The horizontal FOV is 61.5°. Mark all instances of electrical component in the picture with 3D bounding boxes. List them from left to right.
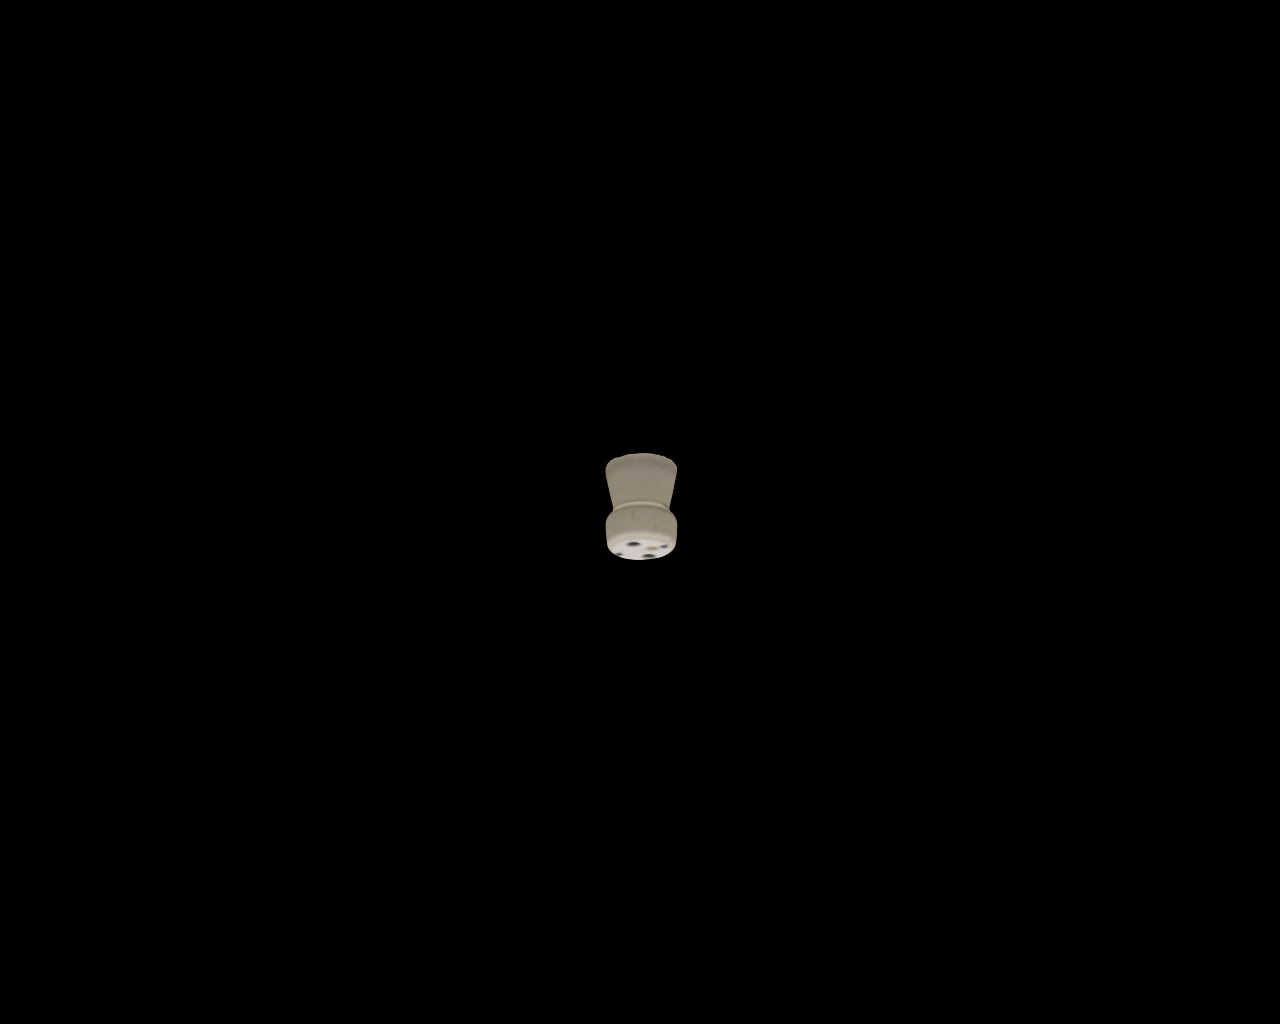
[{"bbox_3d":[0.001,-0.003,0.650,0.045,0.055,0.044,0,-22,0],"label":"electrical component"}]
